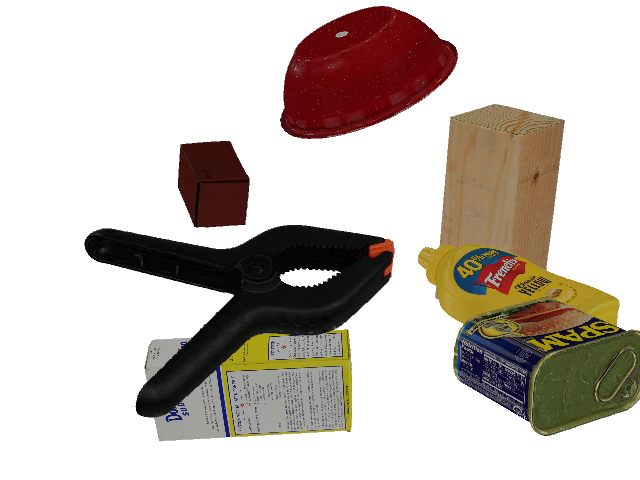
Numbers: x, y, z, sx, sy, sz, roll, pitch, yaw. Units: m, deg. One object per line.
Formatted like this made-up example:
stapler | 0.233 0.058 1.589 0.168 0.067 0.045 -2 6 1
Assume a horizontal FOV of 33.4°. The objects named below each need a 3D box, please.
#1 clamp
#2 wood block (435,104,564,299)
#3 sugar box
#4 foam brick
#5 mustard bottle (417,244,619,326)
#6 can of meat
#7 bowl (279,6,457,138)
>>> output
clamp | -0.052 0.027 0.727 0.209 0.036 0.165 -17 47 -22
wood block | 0.191 -0.031 1.144 0.090 0.206 0.090 20 28 38
sugar box | -0.060 0.128 0.942 0.176 0.093 0.048 -1 36 3
foam brick | -0.104 -0.055 1.033 0.053 0.051 0.078 -4 34 -18
mustard bottle | 0.165 0.049 0.968 0.096 0.058 0.192 -29 39 -35
can of meat | 0.152 0.080 0.712 0.101 0.057 0.084 -11 20 -29
bowl | 0.030 -0.151 0.895 0.162 0.055 0.162 -21 27 11
